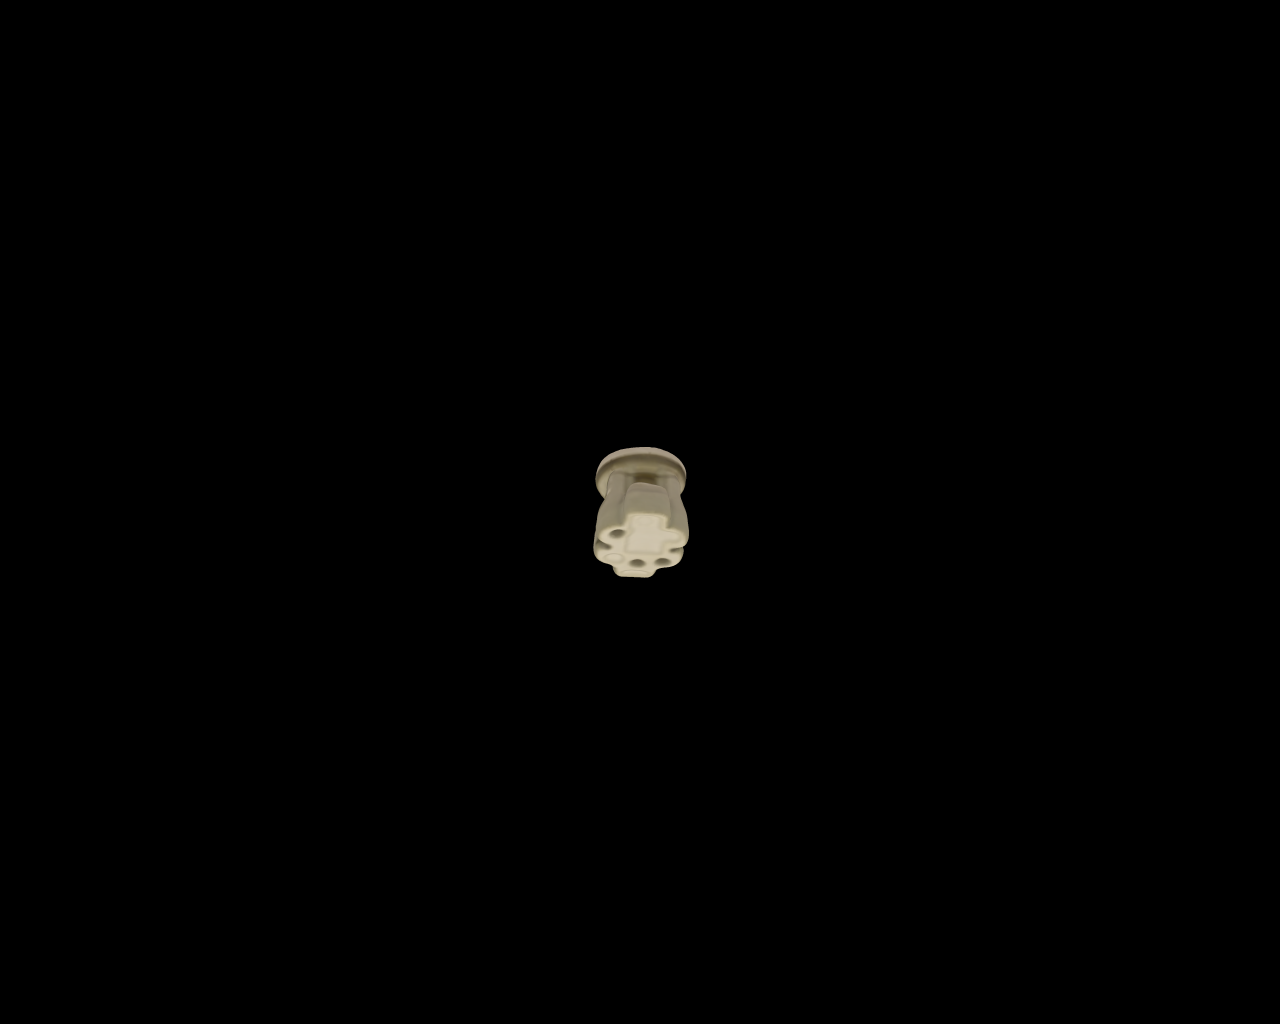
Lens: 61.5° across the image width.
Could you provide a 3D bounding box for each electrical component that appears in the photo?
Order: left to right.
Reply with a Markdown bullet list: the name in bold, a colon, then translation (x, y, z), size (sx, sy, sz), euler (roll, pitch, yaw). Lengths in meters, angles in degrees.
- **electrical component**: translation (0.001, -0.003, 0.650), size (0.058, 0.057, 0.078), euler (3, -33, -5)
